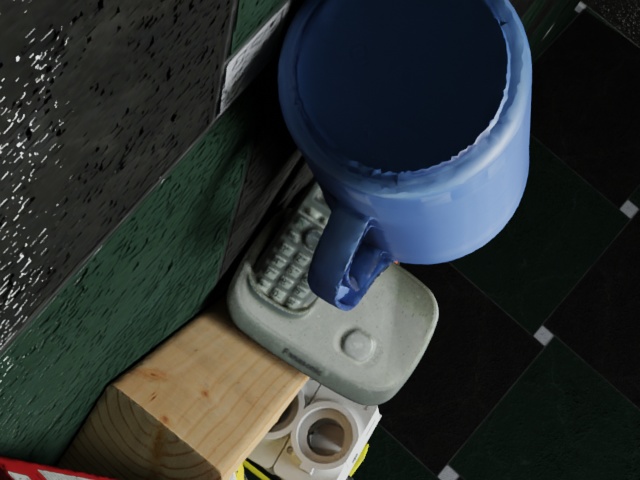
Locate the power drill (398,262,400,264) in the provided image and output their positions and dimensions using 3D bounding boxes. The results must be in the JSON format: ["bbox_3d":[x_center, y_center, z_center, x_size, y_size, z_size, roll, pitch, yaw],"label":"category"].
[{"bbox_3d":[0.027,0.041,0.980,0.184,0.057,0.188,-31,140,-38],"label":"power drill"}]

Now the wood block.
[{"bbox_3d":[-0.083,0.120,0.739,0.091,0.090,0.205,-54,175,22],"label":"wood block"}]

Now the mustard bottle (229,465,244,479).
[{"bbox_3d":[-0.100,0.209,0.769,0.191,0.058,0.096,-74,153,-69],"label":"mustard bottle"}]

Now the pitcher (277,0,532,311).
[{"bbox_3d":[0.044,-0.051,0.558,0.145,0.149,0.242,-15,173,7],"label":"pitcher"}]

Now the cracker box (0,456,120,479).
[{"bbox_3d":[-0.129,0.203,0.541,0.164,0.072,0.213,-53,147,2],"label":"cracker box"}]

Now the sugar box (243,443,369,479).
[{"bbox_3d":[-0.046,0.203,1.122,0.093,0.176,0.048,-55,177,13],"label":"sugar box"}]

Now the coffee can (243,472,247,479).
[{"bbox_3d":[-0.153,0.281,1.092,0.140,0.103,0.102,-54,174,7],"label":"coffee can"}]
